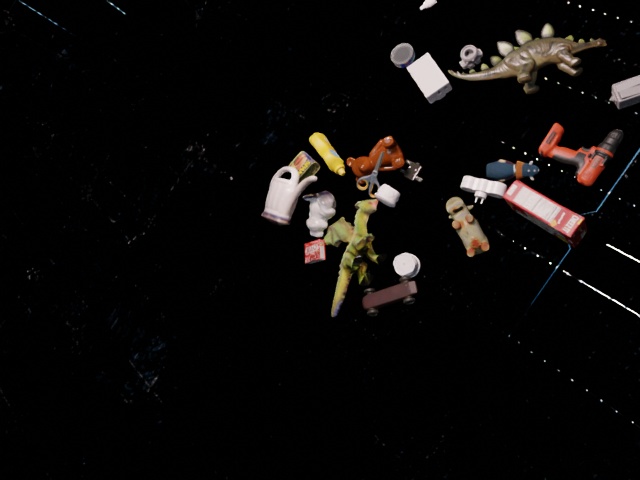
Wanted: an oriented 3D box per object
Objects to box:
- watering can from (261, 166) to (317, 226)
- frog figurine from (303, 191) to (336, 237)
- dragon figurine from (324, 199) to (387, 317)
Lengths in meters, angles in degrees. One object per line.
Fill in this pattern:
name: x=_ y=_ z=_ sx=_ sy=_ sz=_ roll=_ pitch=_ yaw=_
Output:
watering can: x=-0.120 y=-0.158 z=1.882 sx=0.103 sy=0.224 sz=0.350 roll=14 pitch=3 yaw=-28
frog figurine: x=0.006 y=-0.093 z=1.855 sx=0.124 sy=0.159 sz=0.137 roll=-20 pitch=9 yaw=-38
dragon figurine: x=0.092 y=0.038 z=1.784 sx=0.121 sy=0.407 sz=0.247 roll=24 pitch=14 yaw=-40
